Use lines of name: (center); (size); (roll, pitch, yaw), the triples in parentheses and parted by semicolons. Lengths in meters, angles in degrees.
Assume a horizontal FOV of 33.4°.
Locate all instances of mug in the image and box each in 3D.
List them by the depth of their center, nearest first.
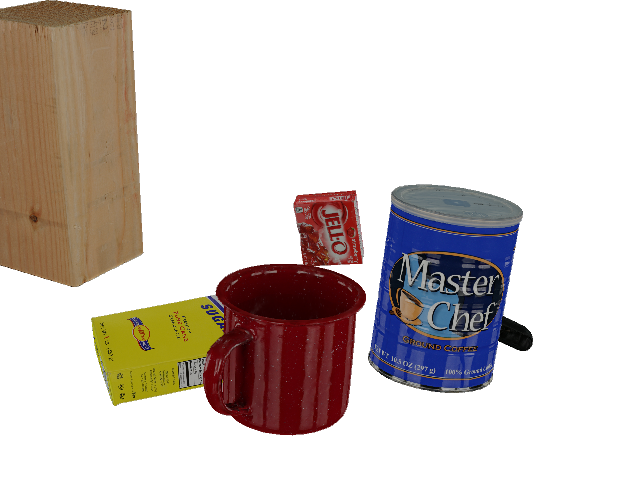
mug: (-0.028, 0.072, 0.664); (0.093, 0.081, 0.117); (18, 25, 33)

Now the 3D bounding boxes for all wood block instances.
wood block: (-0.208, -0.080, 0.858); (0.091, 0.206, 0.090); (14, 25, 27)

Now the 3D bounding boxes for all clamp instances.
clamp: (0.128, 0.065, 1.058); (0.120, 0.039, 0.171); (-4, 44, -24)

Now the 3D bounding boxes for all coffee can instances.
coffee can: (0.097, 0.036, 0.846); (0.103, 0.140, 0.103); (7, 16, -2)

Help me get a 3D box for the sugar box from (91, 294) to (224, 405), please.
sugar box: (-0.118, 0.095, 0.999); (0.176, 0.048, 0.093); (-13, 34, -15)

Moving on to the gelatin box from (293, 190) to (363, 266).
gelatin box: (0.011, -0.014, 1.277); (0.073, 0.089, 0.030); (-3, 29, 10)
